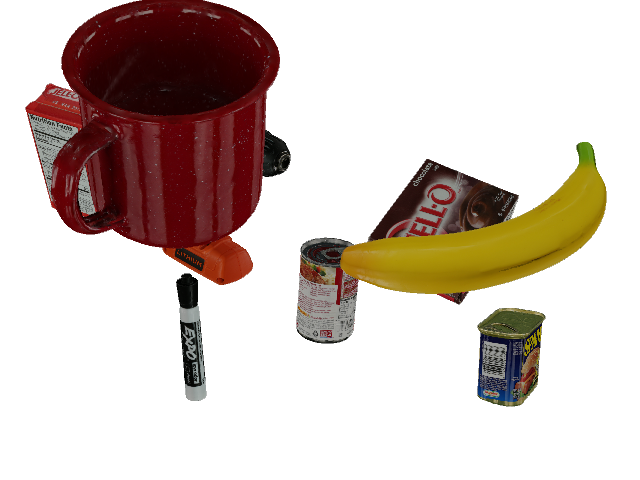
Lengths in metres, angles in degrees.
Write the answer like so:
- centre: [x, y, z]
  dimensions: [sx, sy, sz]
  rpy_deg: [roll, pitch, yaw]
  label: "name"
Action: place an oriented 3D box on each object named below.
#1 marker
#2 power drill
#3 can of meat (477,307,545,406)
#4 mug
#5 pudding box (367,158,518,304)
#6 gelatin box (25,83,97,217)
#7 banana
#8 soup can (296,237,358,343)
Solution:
- centre: [-0.114, 0.085, 0.938]
  dimensions: [0.020, 0.121, 0.020]
  rpy_deg: [-1, 24, 0]
  label: "marker"
- centre: [-0.106, -0.051, 1.107]
  dimensions: [0.185, 0.188, 0.057]
  rpy_deg: [28, 37, 34]
  label: "power drill"
- centre: [0.211, 0.129, 1.189]
  dimensions: [0.058, 0.084, 0.101]
  rpy_deg: [7, 14, 25]
  label: "can of meat"
- centre: [-0.073, -0.044, 0.478]
  dimensions: [0.093, 0.081, 0.117]
  rpy_deg: [27, 49, 21]
  label: "mug"
- centre: [0.104, -0.009, 0.907]
  dimensions: [0.090, 0.039, 0.113]
  rpy_deg: [24, 51, 18]
  label: "pudding box"
- centre: [-0.140, -0.050, 0.675]
  dimensions: [0.073, 0.089, 0.030]
  rpy_deg: [18, 48, 17]
  label: "gelatin box"
- centre: [0.112, -0.002, 0.681]
  dimensions: [0.197, 0.037, 0.070]
  rpy_deg: [-22, 44, -18]
  label: "banana"
- centre: [0.008, 0.057, 1.207]
  dimensions: [0.068, 0.102, 0.068]
  rpy_deg: [3, 26, -2]
  label: "soup can"
